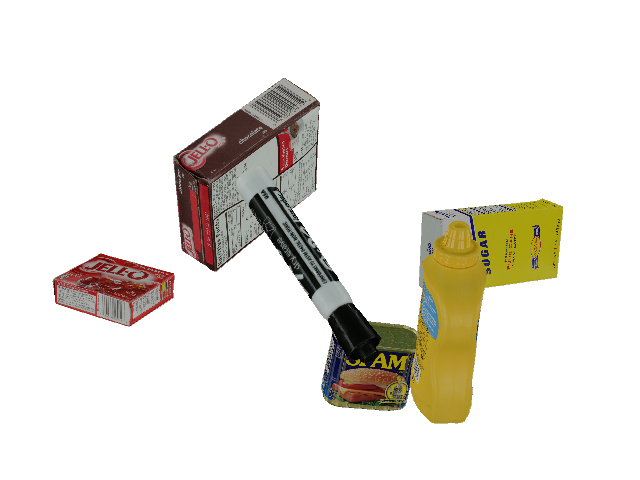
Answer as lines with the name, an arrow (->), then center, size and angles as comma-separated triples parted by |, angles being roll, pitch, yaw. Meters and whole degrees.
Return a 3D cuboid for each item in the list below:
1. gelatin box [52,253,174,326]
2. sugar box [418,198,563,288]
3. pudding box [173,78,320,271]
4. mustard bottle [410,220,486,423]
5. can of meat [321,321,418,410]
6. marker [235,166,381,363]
gelatin box -> -0.194, 0.044, 1.007 | 0.089, 0.030, 0.073 | 14, 25, 23
sugar box -> 0.202, 0.007, 1.258 | 0.175, 0.093, 0.048 | -8, 18, -28
pudding box -> -0.049, -0.045, 0.736 | 0.039, 0.090, 0.113 | 35, 55, 25
mustard bottle -> 0.119, 0.069, 0.990 | 0.058, 0.192, 0.096 | 0, 30, -3
can of meat -> 0.056, 0.141, 1.197 | 0.102, 0.084, 0.057 | 7, 23, -11
marker -> -0.006, 0.012, 0.535 | 0.020, 0.121, 0.020 | -27, -28, -15
